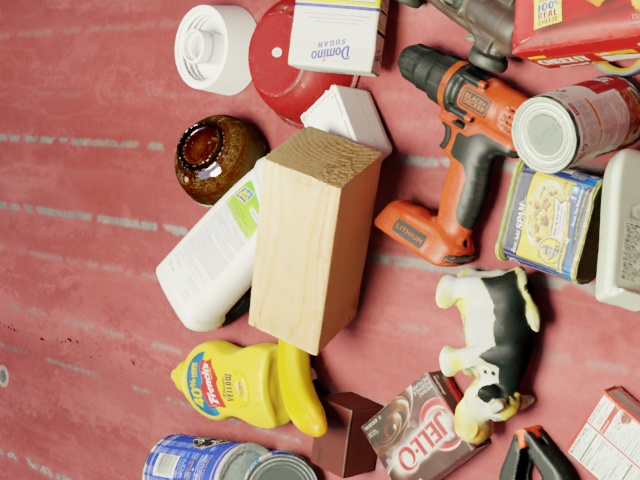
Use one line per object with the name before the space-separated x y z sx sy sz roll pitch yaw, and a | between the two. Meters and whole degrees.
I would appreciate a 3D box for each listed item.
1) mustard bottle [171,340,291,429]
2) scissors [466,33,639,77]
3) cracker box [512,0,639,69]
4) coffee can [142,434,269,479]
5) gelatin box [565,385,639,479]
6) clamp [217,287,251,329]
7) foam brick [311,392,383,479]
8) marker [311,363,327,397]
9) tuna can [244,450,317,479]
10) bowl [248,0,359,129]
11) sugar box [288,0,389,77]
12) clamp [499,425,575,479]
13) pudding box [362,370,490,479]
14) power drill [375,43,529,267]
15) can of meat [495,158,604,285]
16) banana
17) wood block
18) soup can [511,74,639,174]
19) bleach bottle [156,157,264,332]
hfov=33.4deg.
mustard bottle | -0.114 0.170 1.287 0.192 0.058 0.096 -1 98 45
scissors | 0.221 -0.177 0.969 0.202 0.016 0.096 -18 79 44
cracker box | 0.249 -0.259 0.882 0.164 0.071 0.214 1 86 44
coffee can | -0.131 0.289 1.280 0.141 0.102 0.103 -3 90 44
gelatin box | 0.270 0.184 0.933 0.089 0.030 0.073 43 122 34
clamp | -0.089 0.019 1.268 0.165 0.036 0.210 29 109 40
foam brick | 0.029 0.210 1.155 0.053 0.051 0.078 17 104 43
marker | -0.023 0.135 1.223 0.020 0.020 0.121 -44 63 37
tuna can | -0.044 0.282 1.209 0.034 0.086 0.086 -166 74 -86
bowl | -0.030 -0.204 1.185 0.162 0.055 0.162 3 95 44
sugar box | 0.026 -0.261 1.101 0.093 0.048 0.176 9 95 16
clamp | 0.200 0.264 1.000 0.120 0.039 0.171 -24 70 36
pudding box | 0.106 0.199 1.087 0.114 0.039 0.090 -48 61 35
power drill | 0.120 -0.082 1.044 0.185 0.057 0.188 38 118 38
can of meat | 0.214 -0.018 0.957 0.084 0.057 0.102 22 107 40
banana | -0.021 0.141 1.161 0.070 0.037 0.198 118 156 -43
wood block | -0.008 0.001 1.098 0.090 0.090 0.206 23 127 21
soup can | 0.220 -0.099 0.906 0.069 0.102 0.068 23 122 42
bleach bottle | -0.078 -0.010 1.197 0.251 0.067 0.103 -44 67 27
